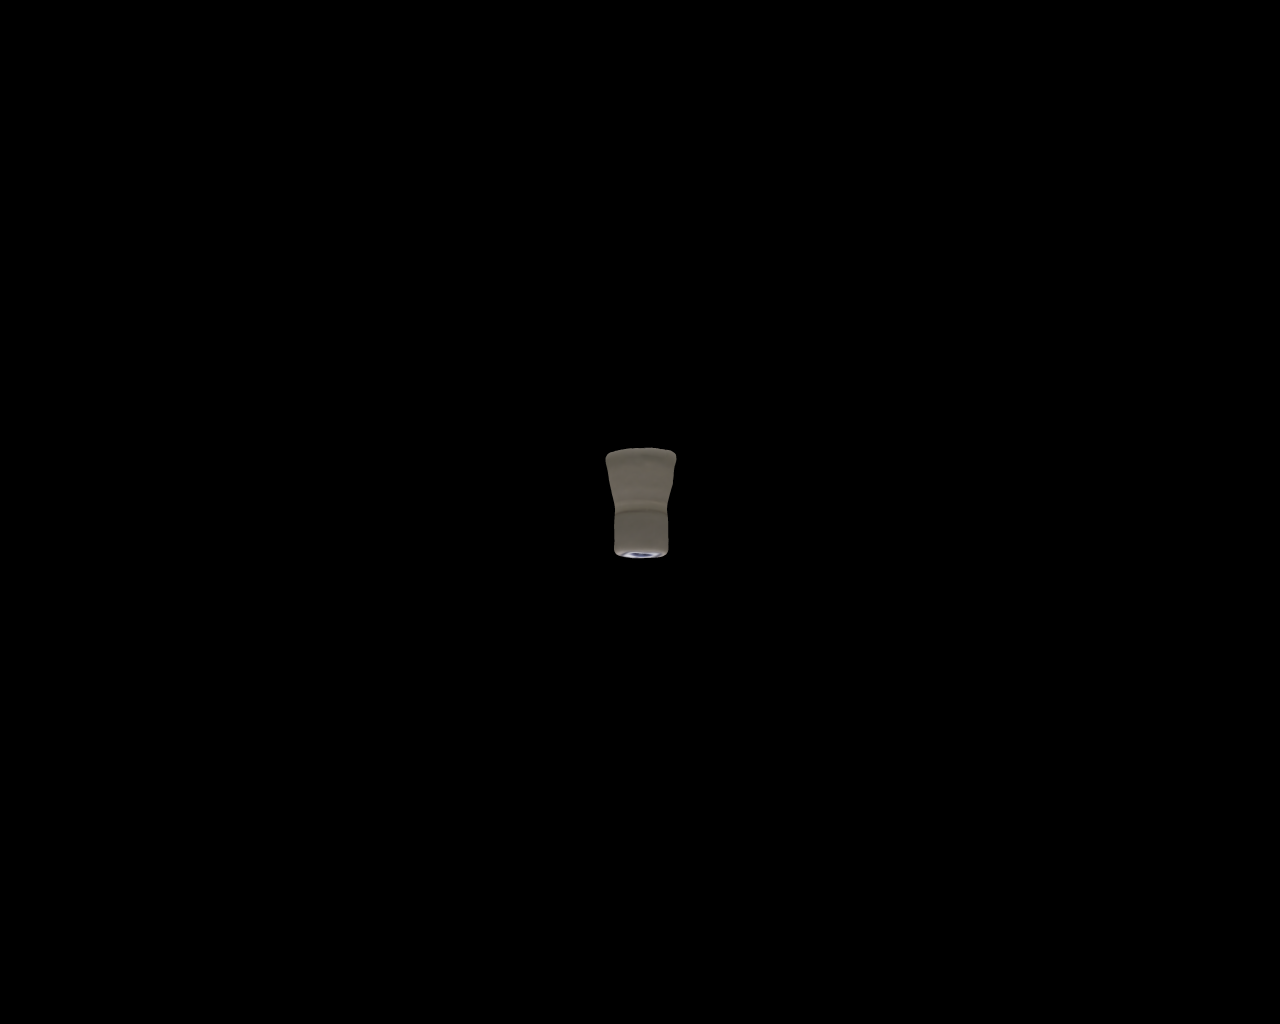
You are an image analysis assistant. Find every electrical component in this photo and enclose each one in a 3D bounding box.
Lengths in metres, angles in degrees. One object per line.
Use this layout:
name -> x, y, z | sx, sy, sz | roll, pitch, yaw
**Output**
electrical component -> 0.001, -0.003, 0.650 | 0.044, 0.065, 0.044 | 0, -11, 0
